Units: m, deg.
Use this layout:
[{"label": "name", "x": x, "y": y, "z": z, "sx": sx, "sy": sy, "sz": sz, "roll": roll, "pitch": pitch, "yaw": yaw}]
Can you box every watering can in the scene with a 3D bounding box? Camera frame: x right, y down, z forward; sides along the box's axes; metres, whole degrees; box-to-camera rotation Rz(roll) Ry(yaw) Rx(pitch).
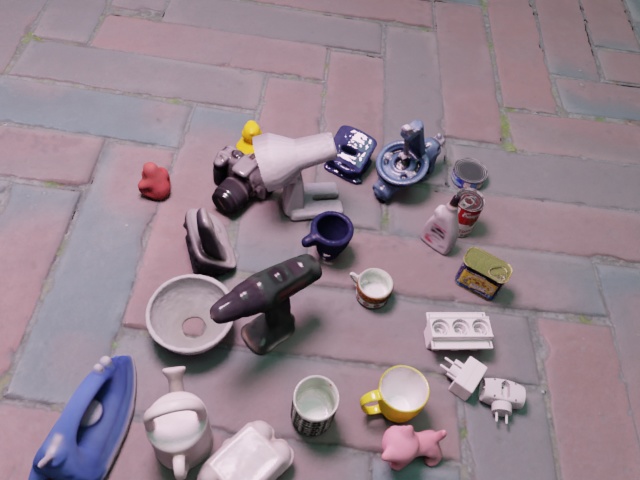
[{"label": "watering can", "x": -0.233, "y": 0.292, "z": 0.929, "sx": 0.101, "sy": 0.194, "sz": 0.172, "roll": -26, "pitch": 61, "yaw": -22}]

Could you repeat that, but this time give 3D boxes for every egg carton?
[{"label": "egg carton", "x": -0.124, "y": 0.378, "z": 0.958, "sx": 0.107, "sy": 0.069, "sz": 0.150, "roll": 40, "pitch": 60, "yaw": 20}]

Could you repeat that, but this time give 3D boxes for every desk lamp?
[{"label": "desk lamp", "x": -0.045, "y": -0.146, "z": 1.250, "sx": 0.203, "sy": 0.213, "sz": 0.118, "roll": -6, "pitch": 56, "yaw": -11}]

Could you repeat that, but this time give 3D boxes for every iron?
[{"label": "iron", "x": -0.384, "y": 0.281, "z": 0.951, "sx": 0.118, "sy": 0.141, "sz": 0.258, "roll": 14, "pitch": 54, "yaw": 4}]

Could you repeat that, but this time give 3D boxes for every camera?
[{"label": "camera", "x": -0.193, "y": -0.136, "z": 1.295, "sx": 0.143, "sy": 0.101, "sz": 0.137, "roll": 31, "pitch": 57, "yaw": 15}]

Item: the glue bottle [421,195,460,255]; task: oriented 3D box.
[{"label": "glue bottle", "x": 0.271, "y": -0.041, "z": 1.239, "sx": 0.078, "sy": 0.173, "sz": 0.037, "roll": 34, "pitch": 58, "yaw": 17}]

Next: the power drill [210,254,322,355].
[{"label": "power drill", "x": -0.098, "y": 0.124, "z": 1.055, "sx": 0.230, "sy": 0.208, "sz": 0.075, "roll": -34, "pitch": 65, "yaw": -26}]

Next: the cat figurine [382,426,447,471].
[{"label": "cat figurine", "x": 0.157, "y": 0.349, "z": 0.982, "sx": 0.128, "sy": 0.118, "sz": 0.067, "roll": -7, "pitch": 56, "yaw": -11}]

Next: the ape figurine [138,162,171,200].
[{"label": "ape figurine", "x": -0.372, "y": -0.139, "z": 1.280, "sx": 0.078, "sy": 0.092, "sz": 0.076, "roll": -27, "pitch": 62, "yaw": -23}]

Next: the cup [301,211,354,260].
[{"label": "cup", "x": 0.011, "y": 0.004, "z": 1.223, "sx": 0.118, "sy": 0.095, "sz": 0.091, "roll": -24, "pitch": 61, "yaw": -22}]

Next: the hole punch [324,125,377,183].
[{"label": "hole punch", "x": 0.074, "y": -0.208, "z": 1.383, "sx": 0.108, "sy": 0.091, "sz": 0.101, "roll": 28, "pitch": 56, "yaw": 13}]

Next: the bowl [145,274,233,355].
[{"label": "bowl", "x": -0.245, "y": 0.153, "z": 1.099, "sx": 0.167, "sy": 0.075, "sz": 0.167, "roll": 3, "pitch": 54, "yaw": -4}]

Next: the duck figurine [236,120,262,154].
[{"label": "duck figurine", "x": -0.164, "y": -0.241, "z": 1.382, "sx": 0.077, "sy": 0.086, "sz": 0.104, "roll": -1, "pitch": 55, "yaw": -7}]

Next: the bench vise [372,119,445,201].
[{"label": "bench vise", "x": 0.210, "y": -0.213, "z": 1.325, "sx": 0.121, "sy": 0.220, "sz": 0.208, "roll": 28, "pitch": 56, "yaw": 13}]

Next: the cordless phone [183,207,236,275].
[{"label": "cordless phone", "x": -0.228, "y": -0.025, "z": 1.160, "sx": 0.094, "sy": 0.185, "sz": 0.147, "roll": -16, "pitch": 58, "yaw": -17}]
